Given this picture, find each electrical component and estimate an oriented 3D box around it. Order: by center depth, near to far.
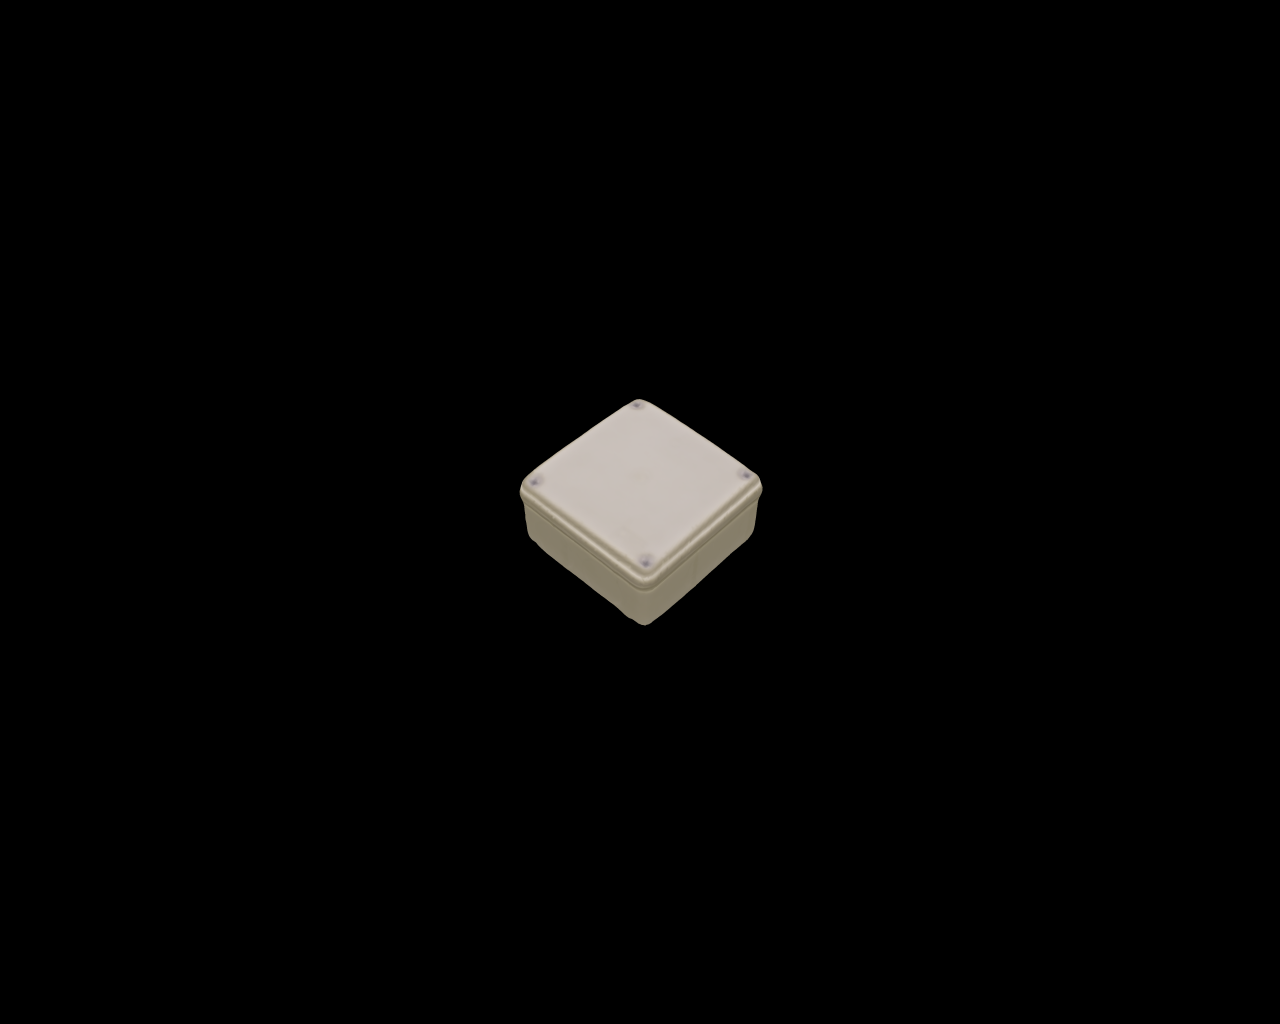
[{"bbox_3d":[0.001,-0.003,0.650,0.109,0.056,0.109,36,58,27],"label":"electrical component"}]
